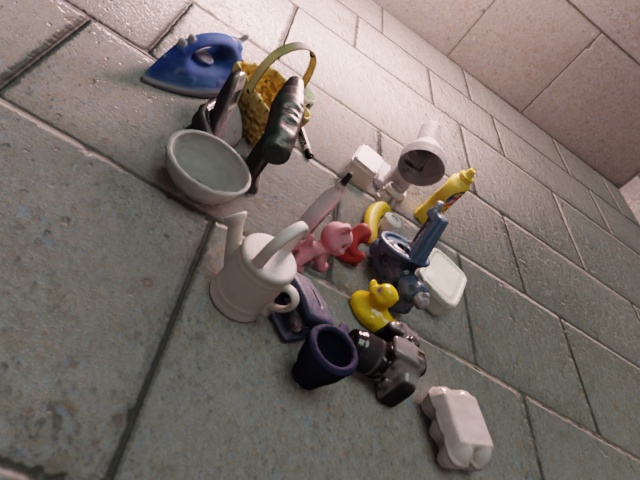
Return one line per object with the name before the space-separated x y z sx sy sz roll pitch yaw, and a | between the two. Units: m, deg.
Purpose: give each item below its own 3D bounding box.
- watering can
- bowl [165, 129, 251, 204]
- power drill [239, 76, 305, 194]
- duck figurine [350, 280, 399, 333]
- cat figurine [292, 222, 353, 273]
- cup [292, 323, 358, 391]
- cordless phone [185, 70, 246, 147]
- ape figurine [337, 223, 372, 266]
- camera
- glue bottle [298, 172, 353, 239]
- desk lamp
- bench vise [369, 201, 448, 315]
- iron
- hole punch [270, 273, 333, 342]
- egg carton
watering can | -0.092 0.032 0.901 0.173 0.193 0.101 37 33 -8
bowl | -0.216 -0.122 1.056 0.168 0.074 0.167 27 36 -22
power drill | -0.102 -0.202 1.142 0.076 0.208 0.229 27 36 -22
duck figurine | 0.119 0.125 1.113 0.104 0.086 0.078 50 34 12
cat figurine | 0.010 0.004 1.108 0.128 0.117 0.067 -2 53 -47
cup | 0.003 0.187 0.915 0.092 0.094 0.118 40 33 -4
cordless phone | -0.181 -0.269 1.158 0.094 0.184 0.148 38 33 -6
ape figurine | 0.074 0.002 1.200 0.076 0.092 0.078 28 36 -21
camera | 0.112 0.196 1.012 0.137 0.100 0.143 32 35 -16
glue bottle | 0.014 -0.076 1.152 0.037 0.173 0.078 44 33 3
desk lamp | 0.238 -0.203 1.490 0.118 0.213 0.203 32 34 -15
bench vise | 0.204 0.037 1.178 0.122 0.219 0.207 2 50 -44
iron | -0.264 -0.404 1.264 0.118 0.141 0.259 50 34 12
hole punch | -0.026 0.107 0.978 0.101 0.091 0.108 1 51 -45
egg carton | 0.243 0.335 1.019 0.107 0.069 0.150 18 40 -32
